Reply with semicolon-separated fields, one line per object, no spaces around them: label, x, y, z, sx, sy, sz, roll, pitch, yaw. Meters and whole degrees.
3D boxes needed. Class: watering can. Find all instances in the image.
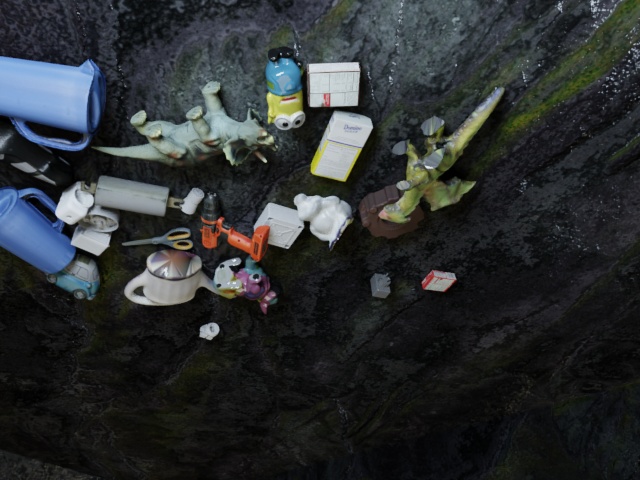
watering can;-0.402;0.122;1.549;0.348;0.106;0.219;-2;141;-25

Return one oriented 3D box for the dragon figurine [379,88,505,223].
dragon figurine;0.309;-0.176;1.269;0.408;0.125;0.239;-35;142;12

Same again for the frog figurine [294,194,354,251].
frog figurine;0.004;-0.070;1.382;0.160;0.125;0.134;37;144;8
